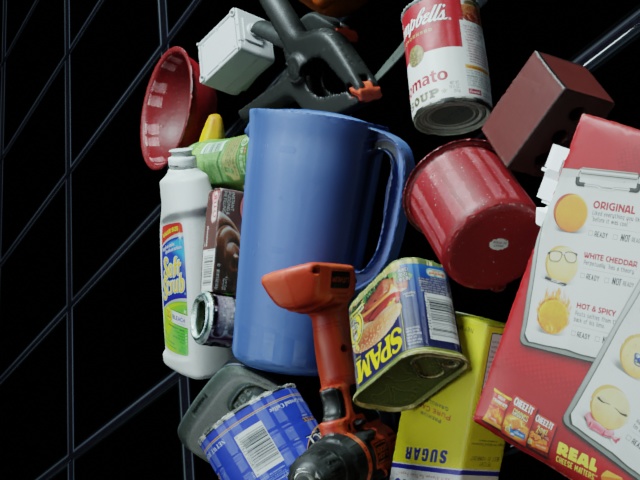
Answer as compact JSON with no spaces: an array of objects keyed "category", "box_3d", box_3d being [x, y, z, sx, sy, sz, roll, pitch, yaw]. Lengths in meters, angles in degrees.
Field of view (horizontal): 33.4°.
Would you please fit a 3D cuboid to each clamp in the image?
[{"category":"clamp","box_3d":[-0.018,-0.167,1.089,0.210,0.036,0.165,37,128,40]},{"category":"clamp","box_3d":[-0.024,-0.206,1.149,0.172,0.039,0.120,-26,77,48]}]

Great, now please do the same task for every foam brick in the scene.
[{"category":"foam brick","box_3d":[0.168,-0.091,0.793,0.078,0.052,0.051,-58,37,32]}]

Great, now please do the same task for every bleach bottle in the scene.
[{"category":"bleach bottle","box_3d":[-0.144,0.023,1.189,0.103,0.068,0.251,15,113,57]}]

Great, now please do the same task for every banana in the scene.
[{"category":"banana","box_3d":[-0.137,-0.051,1.291,0.070,0.037,0.198,146,130,-69]}]

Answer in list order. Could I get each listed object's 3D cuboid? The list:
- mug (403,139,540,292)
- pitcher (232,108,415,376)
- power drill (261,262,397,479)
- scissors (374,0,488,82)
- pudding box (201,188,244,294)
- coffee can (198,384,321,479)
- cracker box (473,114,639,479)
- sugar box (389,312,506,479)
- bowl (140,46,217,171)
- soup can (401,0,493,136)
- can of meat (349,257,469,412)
[{"category":"mug","box_3d":[0.122,-0.008,0.813,0.081,0.093,0.117,-113,4,-51]},{"category":"pitcher","box_3d":[-0.007,0.001,0.997,0.149,0.145,0.243,-159,76,-78]},{"category":"power drill","box_3d":[0.004,0.114,0.865,0.057,0.184,0.187,-14,83,18]},{"category":"scissors","box_3d":[0.098,-0.217,0.980,0.202,0.016,0.096,-27,57,54]},{"category":"pudding box","box_3d":[-0.077,0.007,1.134,0.039,0.089,0.113,-4,79,60]},{"category":"coffee can","box_3d":[-0.029,0.213,0.938,0.140,0.102,0.103,57,134,17]},{"category":"cracker box","box_3d":[0.205,0.051,0.646,0.164,0.071,0.214,28,105,41]},{"category":"sugar box","box_3d":[0.103,0.146,0.840,0.093,0.048,0.176,12,90,61]},{"category":"bowl","box_3d":[-0.177,-0.165,1.379,0.162,0.055,0.162,-23,62,55]},{"category":"soup can","box_3d":[0.106,-0.147,0.897,0.069,0.068,0.102,-31,57,52]},{"category":"can of meat","box_3d":[0.065,0.074,0.824,0.102,0.057,0.084,-48,38,48]}]
